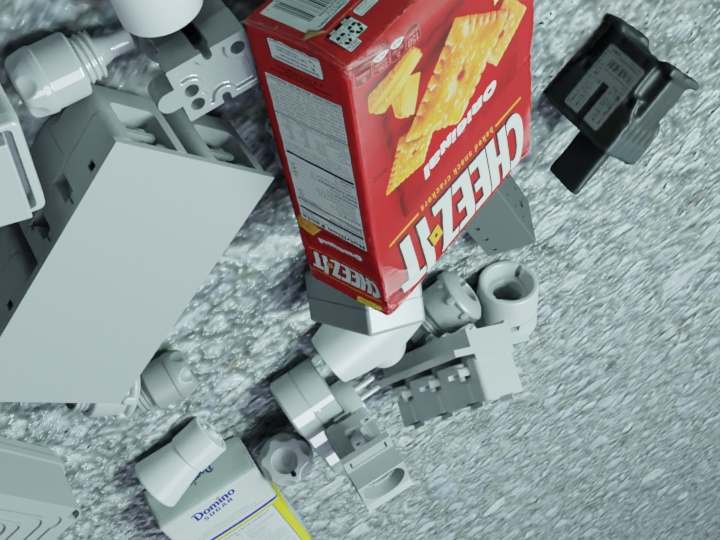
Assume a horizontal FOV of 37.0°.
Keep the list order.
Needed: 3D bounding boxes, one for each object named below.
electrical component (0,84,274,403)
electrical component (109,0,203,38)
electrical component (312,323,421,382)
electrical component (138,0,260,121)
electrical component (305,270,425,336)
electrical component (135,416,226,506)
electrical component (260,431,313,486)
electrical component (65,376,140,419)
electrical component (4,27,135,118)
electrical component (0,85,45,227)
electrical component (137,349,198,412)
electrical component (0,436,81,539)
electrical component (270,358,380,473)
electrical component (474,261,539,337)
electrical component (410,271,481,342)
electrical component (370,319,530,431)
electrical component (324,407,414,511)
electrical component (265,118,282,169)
[{"bbox_3d":[-0.149,-0.010,0.615,0.105,0.060,0.186,9,126,-47],"label":"electrical component"},{"bbox_3d":[-0.105,-0.151,0.494,0.043,0.043,0.081,-31,146,-8],"label":"electrical component"},{"bbox_3d":[0.012,0.053,0.852,0.077,0.044,0.079,-38,147,4],"label":"electrical component"},{"bbox_3d":[-0.084,-0.115,0.547,0.066,0.055,0.048,-31,147,-6],"label":"electrical component"},{"bbox_3d":[0.000,0.000,0.757,0.047,0.083,0.075,-14,102,-30],"label":"electrical component"},{"bbox_3d":[-0.137,0.146,0.838,0.065,0.044,0.044,-43,146,2],"label":"electrical component"},{"bbox_3d":[-0.060,0.156,0.901,0.043,0.043,0.062,-35,177,-1],"label":"electrical component"},{"bbox_3d":[-0.180,0.076,0.710,0.062,0.048,0.048,1,132,-34],"label":"electrical component"},{"bbox_3d":[-0.141,-0.102,0.531,0.061,0.035,0.035,-30,146,-14],"label":"electrical component"},{"bbox_3d":[-0.208,-0.048,0.514,0.096,0.061,0.061,-24,145,-18],"label":"electrical component"},{"bbox_3d":[-0.147,0.083,0.755,0.061,0.035,0.035,-28,146,-7],"label":"electrical component"},{"bbox_3d":[-0.257,0.155,0.725,0.078,0.057,0.113,-42,146,10],"label":"electrical component"},{"bbox_3d":[-0.016,0.113,0.893,0.074,0.052,0.138,-34,147,-3],"label":"electrical component"},{"bbox_3d":[0.124,0.026,0.910,0.055,0.055,0.047,-23,141,-19],"label":"electrical component"},{"bbox_3d":[0.064,0.034,0.877,0.062,0.048,0.048,-39,147,18],"label":"electrical component"},{"bbox_3d":[0.076,0.090,0.890,0.079,0.063,0.121,-9,168,-35],"label":"electrical component"},{"bbox_3d":[0.006,0.146,0.845,0.042,0.063,0.081,-30,145,-8],"label":"electrical component"},{"bbox_3d":[-0.038,-0.075,0.658,0.035,0.035,0.061,-40,144,7],"label":"electrical component"}]
